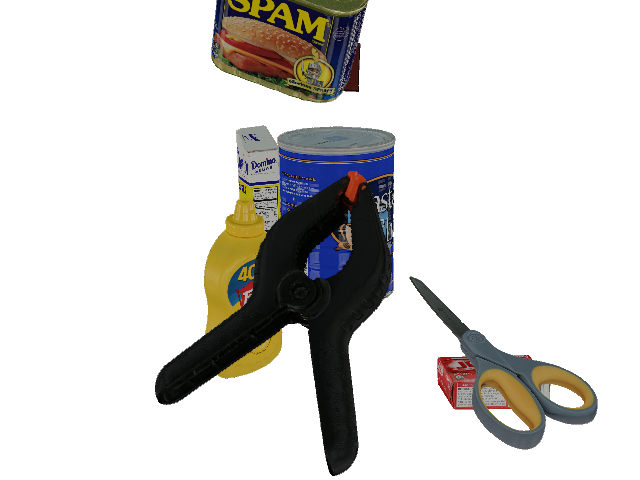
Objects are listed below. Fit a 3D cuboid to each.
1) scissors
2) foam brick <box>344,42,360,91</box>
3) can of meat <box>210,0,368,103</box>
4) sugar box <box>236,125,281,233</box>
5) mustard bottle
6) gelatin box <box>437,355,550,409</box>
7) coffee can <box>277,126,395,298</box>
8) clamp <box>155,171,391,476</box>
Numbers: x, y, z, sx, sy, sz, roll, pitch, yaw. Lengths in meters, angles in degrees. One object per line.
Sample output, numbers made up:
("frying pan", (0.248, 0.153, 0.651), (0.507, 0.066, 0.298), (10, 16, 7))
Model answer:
("scissors", (0.134, 0.081, 0.786), (0.096, 0.016, 0.202), (-1, 31, -10))
("foam brick", (-0.001, -0.183, 1.118), (0.078, 0.051, 0.053), (1, 11, -10))
("can of meat", (-0.022, -0.147, 0.710), (0.102, 0.057, 0.084), (21, -41, 6))
("sugar box", (-0.076, -0.045, 1.324), (0.048, 0.176, 0.093), (-9, 25, -11))
("mustard bottle", (-0.082, 0.047, 1.145), (0.058, 0.192, 0.096), (23, 31, 39))
("gelatin box", (0.155, 0.127, 0.964), (0.089, 0.030, 0.073), (0, 10, -3))
("coffee can", (0.014, -0.023, 0.945), (0.103, 0.140, 0.103), (-1, 16, 0))
("clamp", (-0.002, 0.044, 0.599), (0.120, 0.171, 0.039), (29, -14, 16))
